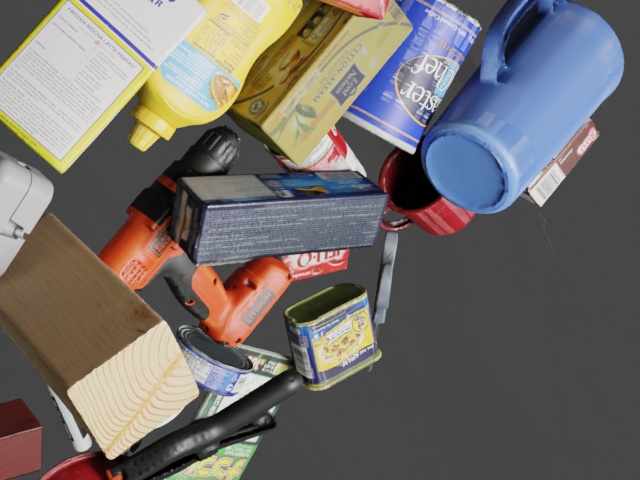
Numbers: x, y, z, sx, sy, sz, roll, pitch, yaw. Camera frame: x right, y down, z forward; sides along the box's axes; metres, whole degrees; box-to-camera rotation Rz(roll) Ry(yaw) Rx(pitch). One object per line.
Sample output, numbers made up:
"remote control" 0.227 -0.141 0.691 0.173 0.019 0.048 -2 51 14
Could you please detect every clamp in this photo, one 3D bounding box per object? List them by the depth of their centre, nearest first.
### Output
"clamp" -0.113 0.197 1.082 0.209 0.036 0.165 -21 160 -28

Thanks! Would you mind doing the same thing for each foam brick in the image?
"foam brick" -0.299 0.187 0.976 0.078 0.053 0.051 -10 121 -35

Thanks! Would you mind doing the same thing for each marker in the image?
"marker" -0.246 0.157 1.027 0.020 0.020 0.121 -30 131 -23

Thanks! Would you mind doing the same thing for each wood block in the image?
"wood block" -0.199 0.073 0.881 0.090 0.206 0.090 -36 133 -19

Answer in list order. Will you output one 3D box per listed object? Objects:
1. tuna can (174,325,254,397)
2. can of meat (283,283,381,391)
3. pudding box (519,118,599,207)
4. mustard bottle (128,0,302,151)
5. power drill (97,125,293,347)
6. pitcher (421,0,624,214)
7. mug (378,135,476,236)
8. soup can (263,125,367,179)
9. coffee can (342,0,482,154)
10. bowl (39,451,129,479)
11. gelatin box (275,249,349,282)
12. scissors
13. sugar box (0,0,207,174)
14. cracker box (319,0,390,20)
"tuna can" -0.112 0.121 1.071 0.086 0.086 0.034 21 102 -45
"can of meat" 0.013 0.104 1.178 0.101 0.058 0.084 -25 117 -29
"pudding box" 0.253 -0.106 1.239 0.113 0.090 0.039 -49 134 -5
"mustard bottle" -0.105 -0.159 0.925 0.096 0.058 0.191 35 90 -36
"power drill" -0.105 0.005 1.028 0.184 0.057 0.187 -50 133 -7
"pitcher" 0.202 -0.145 1.095 0.242 0.149 0.145 -47 178 -36
"mug" 0.113 -0.048 1.164 0.117 0.093 0.081 -37 143 13
"soup can" -0.003 -0.080 1.054 0.068 0.069 0.102 -47 136 -8
"coffee can" 0.080 -0.169 1.045 0.102 0.103 0.140 21 100 -45
"bowl" -0.226 0.299 1.079 0.161 0.055 0.162 -10 108 -32
"gelatin box" -0.007 0.001 1.126 0.089 0.030 0.073 -11 122 -35
"scissors" 0.067 0.088 1.215 0.016 0.096 0.202 8 115 3
"sugar box" -0.182 -0.148 0.852 0.093 0.048 0.176 43 82 -12
"cracker box" -0.023 -0.289 0.848 0.213 0.072 0.164 17 98 -23
